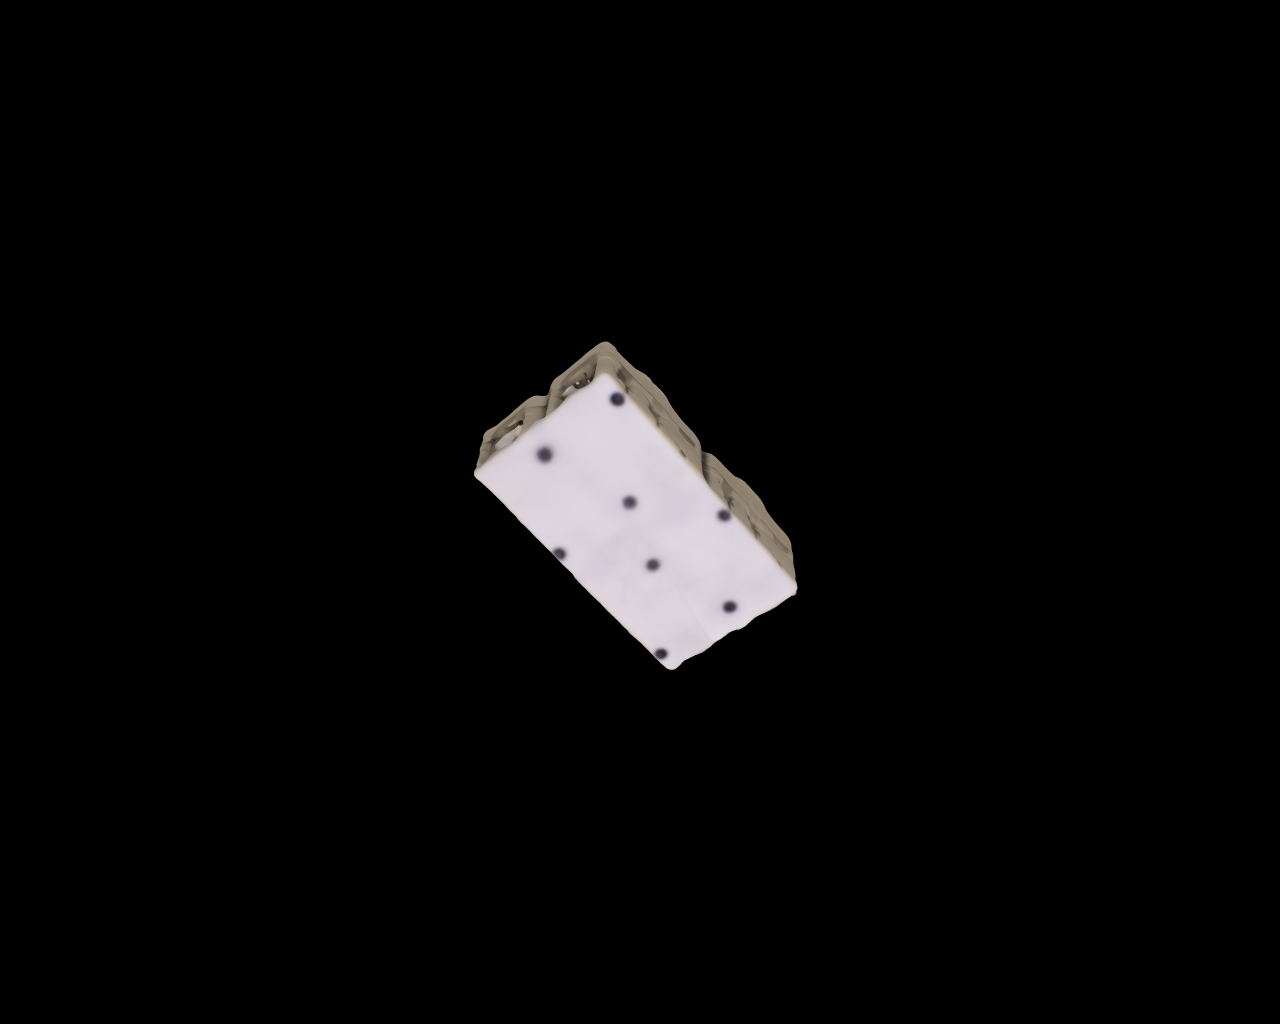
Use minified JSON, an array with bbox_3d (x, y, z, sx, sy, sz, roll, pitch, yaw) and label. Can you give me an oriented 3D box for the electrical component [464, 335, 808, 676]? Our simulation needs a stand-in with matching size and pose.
[{"bbox_3d":[0.001,-0.003,0.650,0.105,0.186,0.060,-36,24,18],"label":"electrical component"}]
